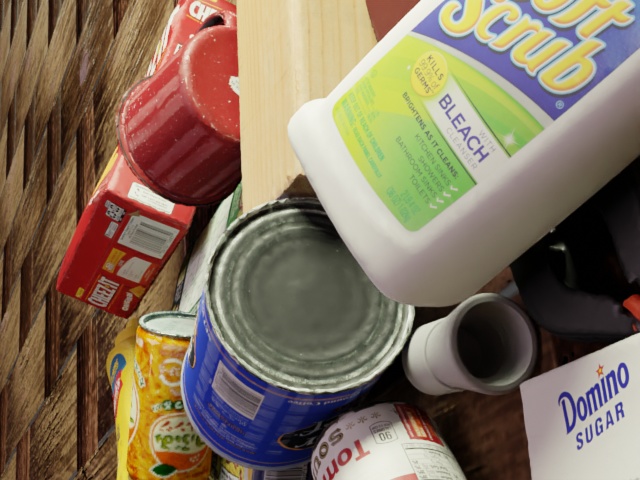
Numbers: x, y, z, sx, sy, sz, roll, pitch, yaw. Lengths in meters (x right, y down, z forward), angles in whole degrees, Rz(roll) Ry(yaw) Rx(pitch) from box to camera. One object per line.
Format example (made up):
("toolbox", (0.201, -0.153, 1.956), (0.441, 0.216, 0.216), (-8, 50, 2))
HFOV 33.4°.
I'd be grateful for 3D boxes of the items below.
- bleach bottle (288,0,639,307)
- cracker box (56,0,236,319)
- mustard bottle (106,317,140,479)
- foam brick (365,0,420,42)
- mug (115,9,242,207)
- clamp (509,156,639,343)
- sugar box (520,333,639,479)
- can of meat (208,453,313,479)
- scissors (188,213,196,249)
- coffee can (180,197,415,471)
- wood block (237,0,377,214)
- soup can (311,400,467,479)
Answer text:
("bleach bottle", (0.096, -0.086, 0.362), (0.251, 0.067, 0.103), (-46, 59, 32))
("cracker box", (-0.127, -0.068, 0.841), (0.164, 0.072, 0.213), (-49, 22, 53))
("mustard bottle", (-0.138, 0.134, 0.849), (0.192, 0.058, 0.096), (-107, 21, -48))
("foam brick", (0.061, -0.109, 0.517), (0.053, 0.051, 0.078), (118, 149, -45))
("mug", (-0.065, -0.088, 0.653), (0.082, 0.093, 0.117), (-31, 49, 51))
("clamp", (0.091, -0.007, 0.439), (0.171, 0.039, 0.120), (-111, 34, -46))
("sugar box", (0.116, 0.123, 0.348), (0.093, 0.048, 0.176), (139, 135, -60))
("can of meat", (-0.035, 0.138, 0.680), (0.102, 0.057, 0.084), (-154, 70, -66))
("scissors", (-0.111, 0.068, 0.892), (0.096, 0.016, 0.202), (177, 93, -76))
("coffee can", (-0.017, 0.055, 0.565), (0.140, 0.102, 0.103), (113, 154, -61))
("wood block", (0.009, -0.110, 0.591), (0.091, 0.090, 0.206), (140, 131, -60))
("soup can", (0.040, 0.132, 0.493), (0.102, 0.068, 0.069), (-116, 38, -52))
